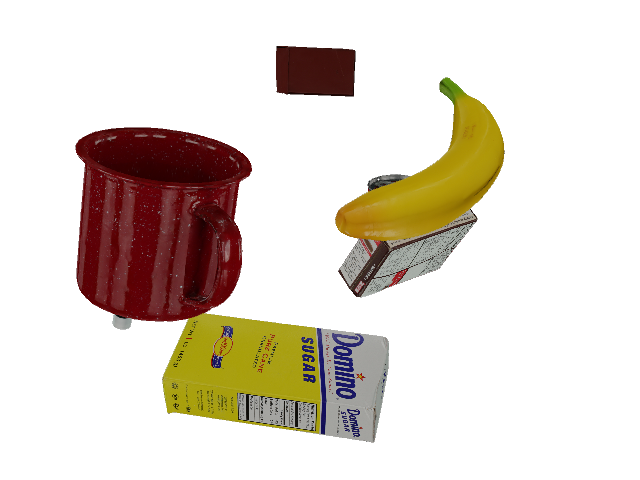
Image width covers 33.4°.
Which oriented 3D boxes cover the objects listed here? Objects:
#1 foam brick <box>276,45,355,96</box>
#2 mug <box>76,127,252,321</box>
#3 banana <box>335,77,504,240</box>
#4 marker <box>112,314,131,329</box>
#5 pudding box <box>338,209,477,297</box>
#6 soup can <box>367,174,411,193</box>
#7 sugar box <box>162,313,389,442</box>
[{"bbox_3d":[-0.006,-0.185,1.167,0.078,0.051,0.053,0,11,-16],"label":"foam brick"},{"bbox_3d":[-0.080,-0.004,0.571,0.093,0.081,0.117,-11,30,-42],"label":"mug"},{"bbox_3d":[0.077,-0.045,0.697,0.070,0.037,0.197,20,38,16],"label":"banana"},{"bbox_3d":[-0.189,0.037,1.056,0.020,0.121,0.020,11,34,-8],"label":"marker"},{"bbox_3d":[0.083,0.004,1.020,0.113,0.039,0.090,-20,-25,-33],"label":"pudding box"},{"bbox_3d":[0.087,-0.017,1.231,0.068,0.102,0.068,0,24,0],"label":"soup can"},{"bbox_3d":[-0.034,0.111,0.892,0.176,0.048,0.093,4,35,9],"label":"sugar box"}]
